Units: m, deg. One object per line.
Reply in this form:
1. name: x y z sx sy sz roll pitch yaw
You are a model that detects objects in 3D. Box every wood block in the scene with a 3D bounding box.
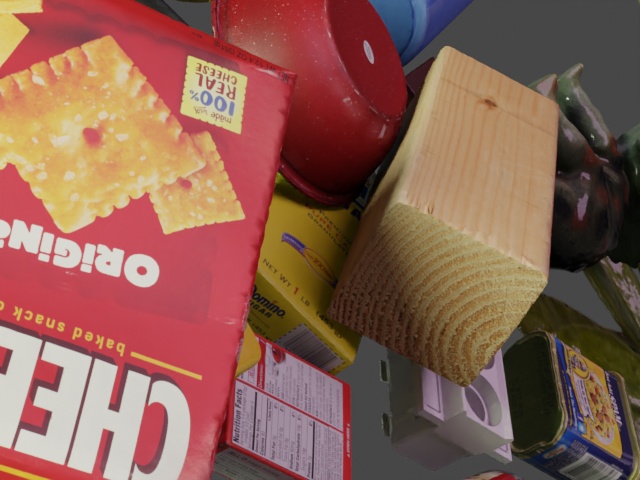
1. wood block: 0.081 -0.023 0.639 0.091 0.090 0.206 27 35 -3

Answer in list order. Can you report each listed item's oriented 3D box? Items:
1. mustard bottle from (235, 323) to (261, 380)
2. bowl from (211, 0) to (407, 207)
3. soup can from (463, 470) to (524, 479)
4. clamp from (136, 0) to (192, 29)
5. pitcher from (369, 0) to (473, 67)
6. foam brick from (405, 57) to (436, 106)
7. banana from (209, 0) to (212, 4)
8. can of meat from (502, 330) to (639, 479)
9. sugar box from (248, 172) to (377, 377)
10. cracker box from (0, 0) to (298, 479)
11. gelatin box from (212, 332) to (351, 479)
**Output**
1. mustard bottle: -0.113 -0.003 0.498 0.096 0.058 0.191 -26 81 -37
2. bowl: 0.006 -0.104 0.642 0.162 0.055 0.162 39 39 -42
3. soup can: 0.074 0.167 0.581 0.102 0.069 0.068 2 59 -51
4. clamp: -0.115 -0.145 0.615 0.171 0.039 0.120 44 -4 -7
5. pitcher: 0.075 -0.237 0.878 0.149 0.145 0.242 62 35 -20
6. foam brick: 0.075 -0.103 0.845 0.053 0.051 0.078 52 32 -4
7. banana: -0.055 -0.144 0.681 0.197 0.037 0.069 47 56 -46
8. can of meat: 0.176 0.125 0.763 0.083 0.058 0.102 32 38 -28
9. sugar box: -0.004 0.001 0.653 0.093 0.048 0.176 45 35 -15
10. cracker box: -0.109 -0.001 0.417 0.164 0.072 0.213 22 58 -19
11. gelatin box: -0.024 0.095 0.556 0.089 0.030 0.073 32 40 -31
